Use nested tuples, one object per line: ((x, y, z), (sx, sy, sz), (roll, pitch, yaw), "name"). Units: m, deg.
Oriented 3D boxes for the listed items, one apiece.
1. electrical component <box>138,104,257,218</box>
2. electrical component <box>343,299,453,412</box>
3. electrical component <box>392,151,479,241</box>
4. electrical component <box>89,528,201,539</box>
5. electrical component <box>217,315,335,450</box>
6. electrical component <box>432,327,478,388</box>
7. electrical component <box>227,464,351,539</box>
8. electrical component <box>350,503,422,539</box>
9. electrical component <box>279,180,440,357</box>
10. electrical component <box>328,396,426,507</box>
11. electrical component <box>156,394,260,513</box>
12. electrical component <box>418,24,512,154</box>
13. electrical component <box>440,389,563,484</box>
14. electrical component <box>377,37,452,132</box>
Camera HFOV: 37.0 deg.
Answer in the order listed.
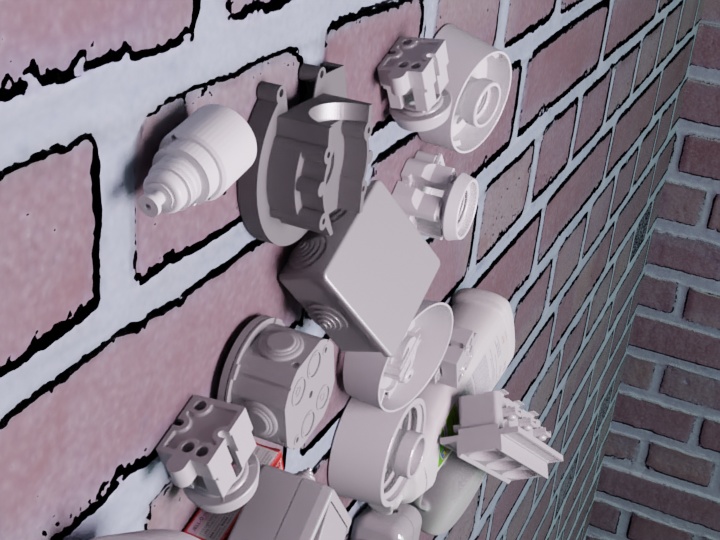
((-0.084, -0.052, 0.538), (0.078, 0.040, 0.040), (-52, 150, -45), "electrical component")
((0.029, 0.067, 0.886), (0.099, 0.064, 0.099), (15, 90, -69), "electrical component")
((0.064, -0.057, 0.897), (0.058, 0.057, 0.078), (65, 44, -60), "electrical component")
((-0.110, 0.186, 0.557), (0.060, 0.108, 0.108), (16, 89, -76), "electrical component")
((-0.054, 0.073, 0.693), (0.080, 0.051, 0.080), (16, 90, -70), "electrical component")
((0.074, 0.078, 1.024), (0.048, 0.055, 0.066), (84, 29, -45), "electrical component")
((-0.043, 0.173, 0.689), (0.061, 0.061, 0.096), (70, 40, -56), "electrical component")
((0.019, 0.273, 1.024), (0.059, 0.054, 0.095), (-27, 129, -63), "electrical component")
((0.000, 0.000, 0.741), (0.099, 0.048, 0.099), (51, 53, -33), "electrical component")
((0.023, 0.154, 0.938), (0.108, 0.060, 0.108), (16, 90, -70), "electrical component")
((-0.087, 0.112, 0.643), (0.066, 0.048, 0.055), (-58, 147, -39), "electrical component")
((0.082, -0.150, 0.902), (0.099, 0.064, 0.099), (-41, 146, -35), "electrical component")
((0.139, 0.162, 1.049), (0.121, 0.079, 0.063), (37, 46, -53), "electrical component")
((0.043, -0.137, 0.802), (0.066, 0.048, 0.055), (-58, 147, -38), "electrical component")
